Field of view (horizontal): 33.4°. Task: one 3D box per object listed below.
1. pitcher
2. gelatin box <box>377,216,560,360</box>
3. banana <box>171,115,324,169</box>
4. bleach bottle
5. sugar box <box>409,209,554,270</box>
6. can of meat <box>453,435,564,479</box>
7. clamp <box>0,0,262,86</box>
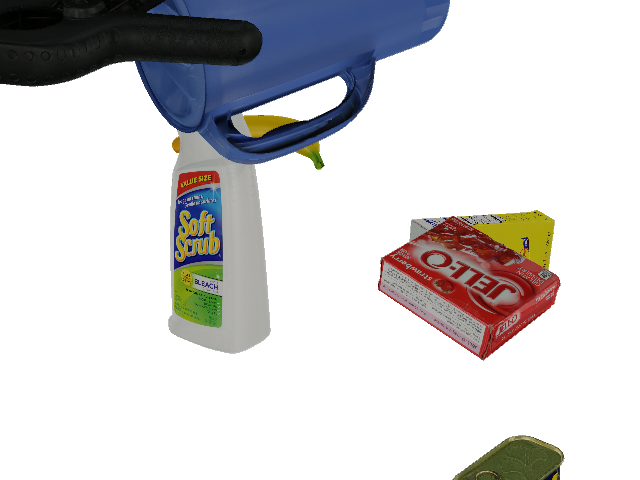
[{"bbox_3d":[-0.017,-0.170,0.835,0.242,0.149,0.145,-21,37,-26],"label":"pitcher"},{"bbox_3d":[0.093,0.027,0.672,0.089,0.030,0.073,33,45,32],"label":"gelatin box"},{"bbox_3d":[-0.084,-0.128,1.319,0.198,0.037,0.069,6,40,16],"label":"banana"},{"bbox_3d":[-0.100,-0.026,0.981,0.103,0.251,0.067,15,28,37],"label":"bleach bottle"},{"bbox_3d":[0.193,0.017,1.287,0.176,0.093,0.048,-6,21,-22],"label":"sugar box"},{"bbox_3d":[0.159,0.227,0.896,0.101,0.084,0.058,-24,28,-38],"label":"can of meat"},{"bbox_3d":[-0.131,-0.122,0.596,0.171,0.039,0.120,-9,30,-24],"label":"clamp"}]
